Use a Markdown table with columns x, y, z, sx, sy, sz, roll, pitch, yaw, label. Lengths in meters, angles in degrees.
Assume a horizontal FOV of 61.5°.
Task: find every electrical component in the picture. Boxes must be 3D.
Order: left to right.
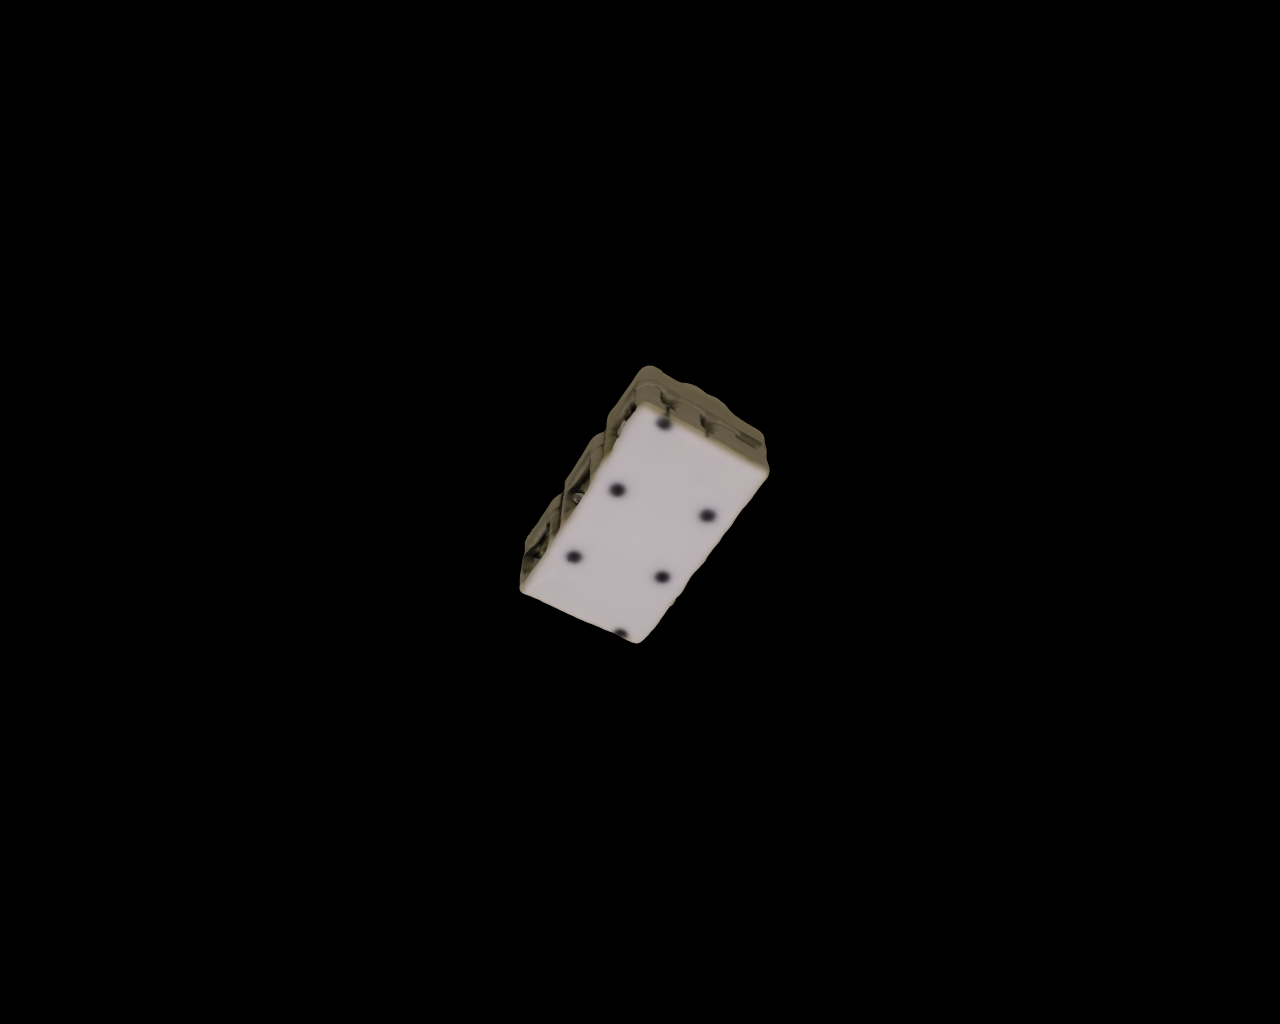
| x | y | z | sx | sy | sz | roll | pitch | yaw | label |
| --- | --- | --- | --- | --- | --- | --- | --- | --- | --- |
| 0.001 | -0.003 | 0.650 | 0.089 | 0.150 | 0.062 | 28 | 28 | -16 | electrical component |
